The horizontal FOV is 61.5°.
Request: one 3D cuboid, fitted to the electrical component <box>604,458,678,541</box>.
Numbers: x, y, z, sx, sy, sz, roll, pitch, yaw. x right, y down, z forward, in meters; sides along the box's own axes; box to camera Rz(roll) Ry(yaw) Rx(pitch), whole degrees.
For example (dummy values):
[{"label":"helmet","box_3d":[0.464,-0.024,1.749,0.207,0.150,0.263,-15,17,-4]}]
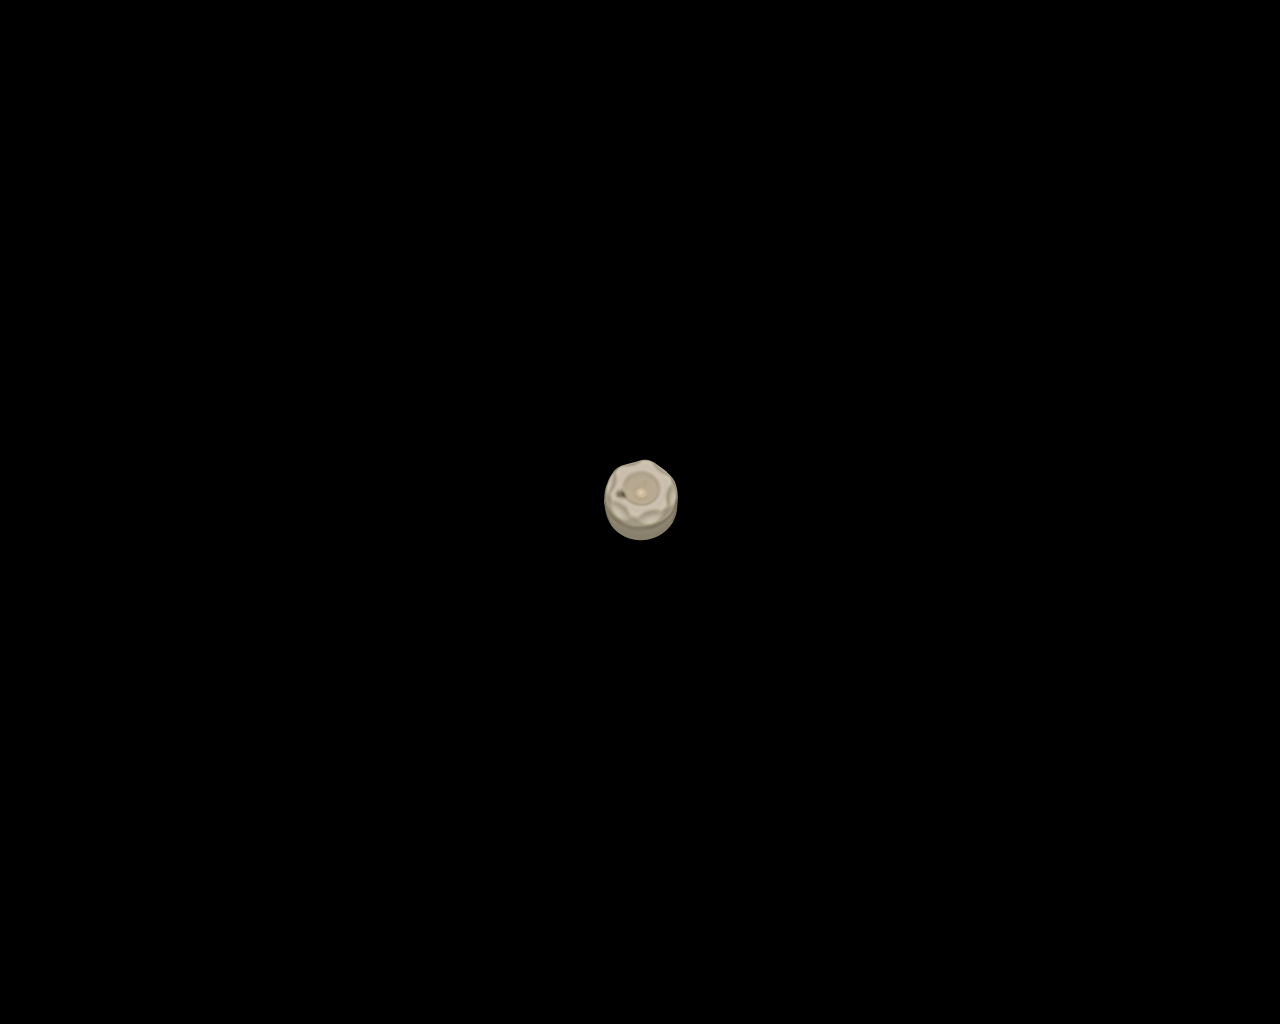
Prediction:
[{"label":"electrical component","box_3d":[0.001,-0.003,0.650,0.043,0.043,0.062,0,-23,0]}]
